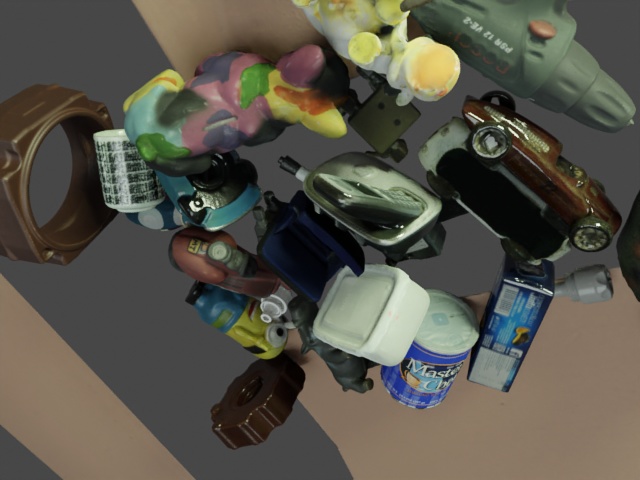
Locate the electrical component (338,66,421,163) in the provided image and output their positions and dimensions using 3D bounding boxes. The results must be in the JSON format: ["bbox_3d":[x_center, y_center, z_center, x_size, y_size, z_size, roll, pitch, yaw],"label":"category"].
[{"bbox_3d":[0.061,-0.132,0.583,0.102,0.045,0.078,36,105,-11],"label":"electrical component"}]

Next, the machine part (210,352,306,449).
[{"bbox_3d":[-0.107,0.270,0.917,0.179,0.179,0.056,-27,110,39],"label":"machine part"}]

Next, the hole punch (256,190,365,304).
[{"bbox_3d":[-0.001,-0.002,0.670,0.142,0.116,0.092,41,127,-16],"label":"hole punch"}]

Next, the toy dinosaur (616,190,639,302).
[{"bbox_3d":[0.379,0.035,0.532,0.404,0.131,0.192,47,131,-9],"label":"toy dinosaur"}]

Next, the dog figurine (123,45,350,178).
[{"bbox_3d":[-0.075,-0.134,0.545,0.219,0.191,0.108,10,129,47],"label":"dog figurine"}]

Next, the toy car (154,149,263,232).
[{"bbox_3d":[-0.159,-0.083,0.687,0.161,0.109,0.103,52,152,-5],"label":"toy car"}]

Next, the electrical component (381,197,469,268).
[{"bbox_3d":[0.121,-0.017,0.649,0.119,0.048,0.074,-17,120,37],"label":"electrical component"}]

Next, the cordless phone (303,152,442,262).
[{"bbox_3d":[0.028,-0.048,0.551,0.147,0.184,0.088,38,104,31],"label":"cordless phone"}]

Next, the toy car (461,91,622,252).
[{"bbox_3d":[0.220,-0.072,0.526,0.202,0.089,0.053,41,133,-10],"label":"toy car"}]

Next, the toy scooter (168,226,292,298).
[{"bbox_3d":[-0.111,0.037,0.742,0.135,0.075,0.183,8,163,40],"label":"toy scooter"}]

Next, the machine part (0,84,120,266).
[{"bbox_3d":[-0.349,-0.083,0.702,0.087,0.201,0.201,12,132,12],"label":"machine part"}]

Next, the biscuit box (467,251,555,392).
[{"bbox_3d":[0.240,0.107,0.687,0.059,0.063,0.202,15,132,14],"label":"biscuit box"}]

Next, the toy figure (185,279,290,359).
[{"bbox_3d":[-0.129,0.121,0.860,0.180,0.082,0.089,32,153,-13],"label":"toy figure"}]

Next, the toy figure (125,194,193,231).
[{"bbox_3d":[-0.205,-0.038,0.776,0.155,0.058,0.064,7,153,17],"label":"toy figure"}]

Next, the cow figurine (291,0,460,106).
[{"bbox_3d":[0.055,-0.175,0.483,0.068,0.098,0.167,-44,76,7],"label":"cow figurine"}]

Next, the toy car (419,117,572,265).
[{"bbox_3d":[0.195,-0.048,0.582,0.201,0.056,0.073,38,127,-11],"label":"toy car"}]

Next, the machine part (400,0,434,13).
[{"bbox_3d":[0.045,-0.295,0.390,0.079,0.079,0.243,-10,102,31],"label":"machine part"}]

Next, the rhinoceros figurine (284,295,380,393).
[{"bbox_3d":[0.022,0.156,0.831,0.112,0.073,0.190,-8,126,43],"label":"rhinoceros figurine"}]

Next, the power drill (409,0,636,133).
[{"bbox_3d":[0.199,-0.212,0.431,0.232,0.086,0.207,27,142,5],"label":"power drill"}]

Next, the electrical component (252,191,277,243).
[{"bbox_3d":[-0.065,-0.016,0.722,0.021,0.063,0.093,5,131,21],"label":"electrical component"}]
